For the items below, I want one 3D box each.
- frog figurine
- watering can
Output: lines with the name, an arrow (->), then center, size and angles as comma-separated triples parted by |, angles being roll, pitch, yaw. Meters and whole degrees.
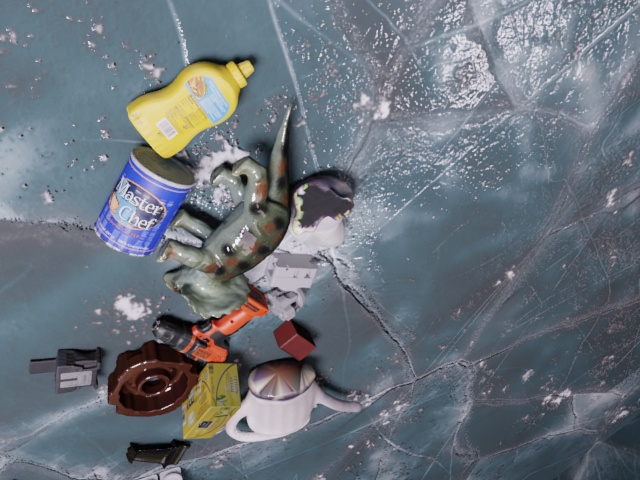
frog figurine -> 0.003, -0.049, 0.969 | 0.138, 0.124, 0.158 | -42, 167, -3
watering can -> -0.051, 0.375, 1.215 | 0.349, 0.106, 0.219 | -9, 126, -20
